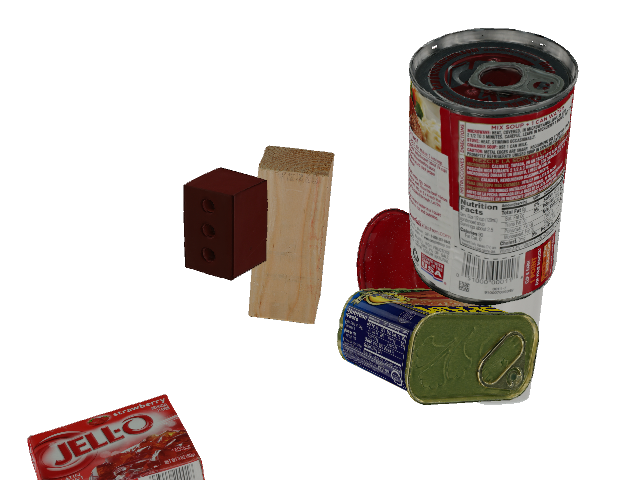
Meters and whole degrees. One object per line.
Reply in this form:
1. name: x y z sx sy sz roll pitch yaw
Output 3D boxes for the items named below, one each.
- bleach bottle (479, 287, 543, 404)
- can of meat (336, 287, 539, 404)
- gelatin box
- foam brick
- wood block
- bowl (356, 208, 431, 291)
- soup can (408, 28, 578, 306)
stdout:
1. bleach bottle: 0.156 0.011 0.943 0.068 0.251 0.103 -1 14 -27
2. can of meat: 0.073 0.064 0.685 0.101 0.057 0.084 2 9 -33
3. gelatin box: -0.120 0.130 0.625 0.089 0.030 0.073 -15 27 -18
4. foam brick: -0.080 -0.015 0.908 0.053 0.078 0.051 14 25 30
5. wood block: -0.038 -0.008 1.379 0.090 0.206 0.090 7 24 2
6. bowl: 0.113 0.039 1.237 0.055 0.162 0.161 -9 -6 40
7. soup can: 0.073 -0.031 0.462 0.068 0.102 0.068 -3 38 2
